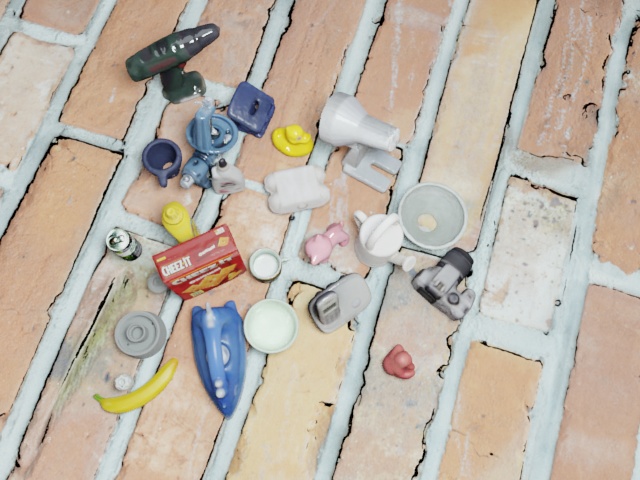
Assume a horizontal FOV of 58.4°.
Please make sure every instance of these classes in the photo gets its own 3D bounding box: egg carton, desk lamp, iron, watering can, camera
[{"bbox_3d":[-0.054,-0.121,1.372,0.150,0.069,0.107,-13,76,-6],"label":"egg carton"},{"bbox_3d":[0.100,-0.231,1.333,0.203,0.213,0.118,29,76,5],"label":"desk lamp"},{"bbox_3d":[-0.217,0.256,1.230,0.118,0.141,0.258,-10,76,-5],"label":"iron"},{"bbox_3d":[0.143,-0.003,1.285,0.172,0.194,0.101,25,76,4],"label":"watering can"},{"bbox_3d":[0.306,0.092,1.315,0.143,0.101,0.137,40,77,8],"label":"camera"}]

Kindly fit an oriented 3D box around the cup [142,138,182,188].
[{"bbox_3d":[-0.365,-0.170,1.359,0.091,0.095,0.118,-6,76,-4],"label":"cup"}]

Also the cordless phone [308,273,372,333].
[{"bbox_3d":[0.046,0.128,1.252,0.148,0.185,0.094,-37,79,-11],"label":"cordless phone"}]

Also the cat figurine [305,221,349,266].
[{"bbox_3d":[0.012,0.005,1.317,0.067,0.118,0.128,44,78,9],"label":"cat figurine"}]

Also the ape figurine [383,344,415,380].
[{"bbox_3d":[0.180,0.270,1.268,0.076,0.092,0.078,-3,75,-3],"label":"ape figurine"}]

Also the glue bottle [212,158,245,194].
[{"bbox_3d":[-0.217,-0.151,1.320,0.078,0.173,0.037,-13,76,-5],"label":"glue bottle"}]

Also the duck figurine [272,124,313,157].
[{"bbox_3d":[-0.067,-0.253,1.398,0.104,0.086,0.077,17,75,2],"label":"duck figurine"}]

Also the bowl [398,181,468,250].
[{"bbox_3d":[0.262,-0.050,1.364,0.167,0.075,0.167,1,75,-2],"label":"bowl"}]

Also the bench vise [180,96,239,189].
[{"bbox_3d":[-0.255,-0.219,1.312,0.121,0.220,0.207,7,75,0],"label":"bench vise"}]

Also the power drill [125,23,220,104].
[{"bbox_3d":[-0.336,-0.417,1.366,0.230,0.208,0.075,-22,77,-8],"label":"power drill"}]

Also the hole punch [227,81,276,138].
[{"bbox_3d":[-0.167,-0.322,1.409,0.101,0.091,0.109,20,75,3],"label":"hole punch"}]
